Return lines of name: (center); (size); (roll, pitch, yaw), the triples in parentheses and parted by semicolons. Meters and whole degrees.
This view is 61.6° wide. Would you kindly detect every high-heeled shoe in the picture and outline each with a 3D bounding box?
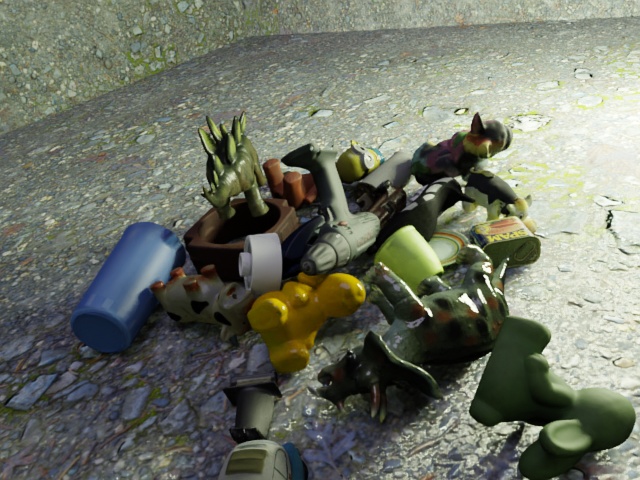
high-heeled shoe: (0.184, -0.058, 1.045); (0.249, 0.086, 0.145); (-22, 24, -19)

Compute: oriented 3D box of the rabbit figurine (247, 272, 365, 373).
rabbit figurine: (-0.008, 0.108, 0.834); (0.173, 0.121, 0.162); (-28, 6, 10)

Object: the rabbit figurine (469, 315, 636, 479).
rabbit figurine: (0.270, 0.186, 0.616); (0.170, 0.121, 0.159); (20, 45, 20)

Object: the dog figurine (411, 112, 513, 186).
dog figurine: (0.292, -0.185, 1.121); (0.192, 0.108, 0.219); (-9, -9, 2)

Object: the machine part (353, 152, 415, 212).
machine part: (0.151, -0.133, 1.216); (0.079, 0.079, 0.243); (13, 39, 35)

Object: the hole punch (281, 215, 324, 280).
hole punch: (-0.035, 0.018, 0.972); (0.116, 0.092, 0.142); (-22, 0, -23)

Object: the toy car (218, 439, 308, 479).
toy car: (-0.067, 0.277, 0.587); (0.109, 0.102, 0.162); (-4, 33, 10)

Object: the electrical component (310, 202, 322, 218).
electrical component: (0.020, -0.067, 1.189); (0.078, 0.045, 0.102); (16, 33, -9)

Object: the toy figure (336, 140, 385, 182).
toy figure: (0.104, -0.177, 1.273); (0.082, 0.089, 0.180); (33, 17, 16)

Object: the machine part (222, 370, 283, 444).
machine part: (-0.093, 0.228, 0.735); (0.084, 0.039, 0.139); (-4, 22, -4)

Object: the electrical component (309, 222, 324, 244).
electrical component: (-0.002, -0.003, 1.082); (0.119, 0.047, 0.075); (-31, 35, -29)

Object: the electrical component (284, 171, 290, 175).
electrical component: (-0.087, -0.158, 1.393); (0.094, 0.021, 0.063); (18, 41, 41)

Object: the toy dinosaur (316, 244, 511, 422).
toy dinosaur: (0.185, 0.116, 0.760); (0.405, 0.131, 0.192); (-14, 58, -24)

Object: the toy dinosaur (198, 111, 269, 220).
toy dinosaur: (-0.176, -0.139, 1.056); (0.105, 0.198, 0.472); (-14, 29, 2)

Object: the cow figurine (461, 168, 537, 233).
cow figurine: (0.352, -0.078, 1.038); (0.068, 0.098, 0.168); (-22, 38, -24)

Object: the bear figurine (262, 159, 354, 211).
bear figurine: (-0.020, -0.150, 1.261); (0.196, 0.131, 0.120); (-32, 48, -22)

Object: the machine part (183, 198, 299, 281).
machine part: (-0.156, -0.004, 1.099); (0.202, 0.087, 0.201); (4, 34, 22)

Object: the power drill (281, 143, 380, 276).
power drill: (0.012, -0.056, 0.892); (0.086, 0.207, 0.232); (-31, -9, 34)

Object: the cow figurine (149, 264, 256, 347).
cow figurine: (-0.187, 0.110, 0.908); (0.195, 0.127, 0.085); (-5, 27, 38)

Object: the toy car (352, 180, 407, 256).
toy car: (0.121, -0.048, 1.070); (0.053, 0.089, 0.202); (-28, 11, 44)
